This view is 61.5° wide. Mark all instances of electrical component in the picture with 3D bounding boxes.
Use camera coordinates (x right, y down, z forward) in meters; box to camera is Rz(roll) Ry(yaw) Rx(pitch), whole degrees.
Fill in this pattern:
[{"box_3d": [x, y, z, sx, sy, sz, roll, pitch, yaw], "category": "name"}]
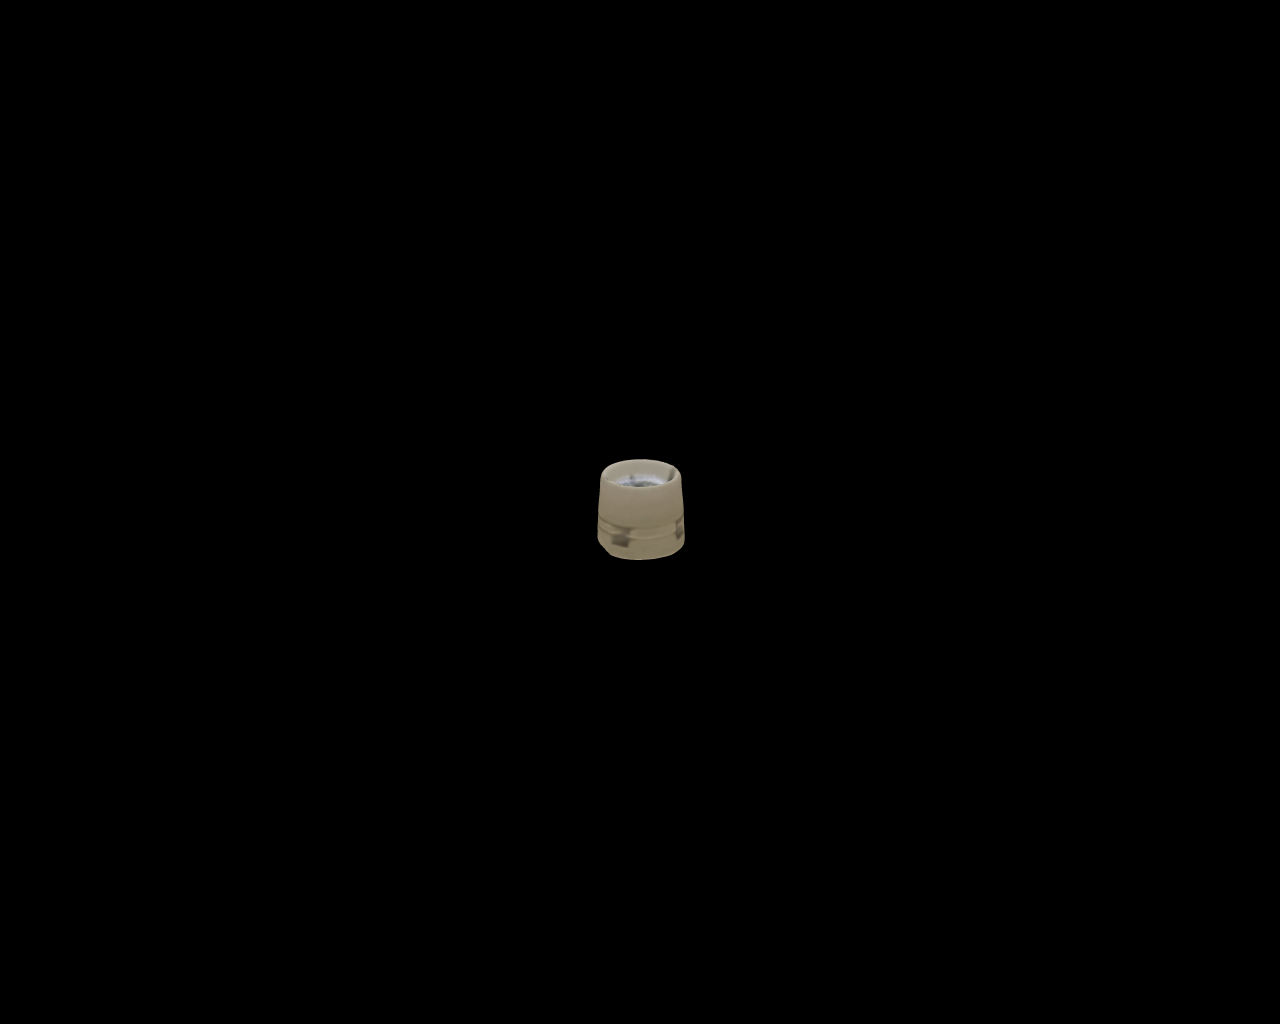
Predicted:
[{"box_3d": [0.001, -0.003, 0.650, 0.055, 0.047, 0.055, 0, 24, 0], "category": "electrical component"}]
